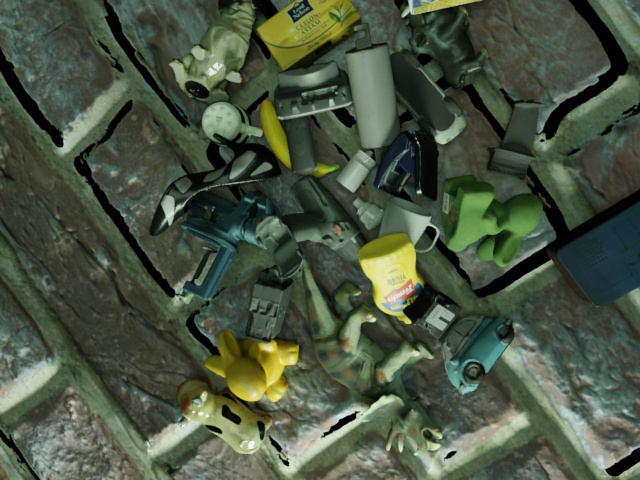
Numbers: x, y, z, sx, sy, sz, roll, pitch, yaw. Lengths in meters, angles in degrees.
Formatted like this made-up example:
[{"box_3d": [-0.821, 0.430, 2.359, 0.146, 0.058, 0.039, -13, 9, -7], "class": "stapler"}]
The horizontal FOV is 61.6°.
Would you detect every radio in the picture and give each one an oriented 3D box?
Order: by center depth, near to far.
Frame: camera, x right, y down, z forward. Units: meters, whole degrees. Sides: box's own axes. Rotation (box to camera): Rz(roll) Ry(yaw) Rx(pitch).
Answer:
[{"box_3d": [0.535, 0.009, 0.936, 0.230, 0.073, 0.131, -33, 90, 11], "class": "radio"}]

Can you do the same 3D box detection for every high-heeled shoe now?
[{"box_3d": [-0.187, -0.079, 0.972, 0.145, 0.086, 0.248, 35, 90, 0], "class": "high-heeled shoe"}]

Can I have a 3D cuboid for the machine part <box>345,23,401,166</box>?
[{"box_3d": [0.095, -0.251, 0.942, 0.079, 0.079, 0.243, -9, 112, 9], "class": "machine part"}]

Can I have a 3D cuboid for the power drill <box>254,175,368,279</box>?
[{"box_3d": [-0.002, -0.003, 0.952, 0.086, 0.207, 0.232, -39, 81, 45], "class": "power drill"}]

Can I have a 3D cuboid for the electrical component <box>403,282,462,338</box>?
[{"box_3d": [0.214, 0.135, 0.970, 0.119, 0.048, 0.075, 36, 97, -34], "class": "electrical component"}]

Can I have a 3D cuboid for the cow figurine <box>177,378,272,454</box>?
[{"box_3d": [-0.193, 0.339, 1.035, 0.195, 0.127, 0.085, 36, 95, 2], "class": "cow figurine"}]

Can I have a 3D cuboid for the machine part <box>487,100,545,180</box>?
[{"box_3d": [0.354, -0.184, 0.965, 0.084, 0.039, 0.138, 19, 98, 12], "class": "machine part"}]

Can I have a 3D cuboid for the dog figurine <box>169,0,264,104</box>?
[{"box_3d": [-0.189, -0.369, 1.017, 0.172, 0.121, 0.190, -12, 52, 42], "class": "dog figurine"}]

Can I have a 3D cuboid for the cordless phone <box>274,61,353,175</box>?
[{"box_3d": [-0.005, -0.217, 0.977, 0.147, 0.088, 0.184, -10, 86, 6], "class": "cordless phone"}]

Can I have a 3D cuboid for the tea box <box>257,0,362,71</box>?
[{"box_3d": [-0.017, -0.389, 0.988, 0.170, 0.068, 0.098, -34, 89, 10], "class": "tea box"}]

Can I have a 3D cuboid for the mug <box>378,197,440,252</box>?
[{"box_3d": [0.157, -0.011, 0.989, 0.110, 0.081, 0.107, 23, 110, -1], "class": "mug"}]

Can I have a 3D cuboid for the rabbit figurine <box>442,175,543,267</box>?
[{"box_3d": [0.312, -0.034, 0.946, 0.170, 0.121, 0.159, -1, 98, -7], "class": "rabbit figurine"}]

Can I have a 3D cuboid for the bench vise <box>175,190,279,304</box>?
[{"box_3d": [-0.180, 0.017, 1.004, 0.224, 0.128, 0.240, 24, 79, 13], "class": "bench vise"}]

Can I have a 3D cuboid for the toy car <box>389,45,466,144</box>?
[{"box_3d": [0.181, -0.264, 0.976, 0.073, 0.056, 0.202, -41, 86, 15], "class": "toy car"}]

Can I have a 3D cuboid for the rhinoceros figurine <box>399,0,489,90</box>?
[{"box_3d": [0.219, -0.359, 0.959, 0.112, 0.073, 0.190, -36, 90, 19], "class": "rhinoceros figurine"}]

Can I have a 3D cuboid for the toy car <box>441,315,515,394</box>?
[{"box_3d": [0.275, 0.192, 0.972, 0.103, 0.109, 0.161, 35, 89, 22], "class": "toy car"}]

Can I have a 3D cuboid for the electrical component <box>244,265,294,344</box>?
[{"box_3d": [-0.093, 0.115, 1.011, 0.058, 0.115, 0.134, 14, 98, 4], "class": "electrical component"}]

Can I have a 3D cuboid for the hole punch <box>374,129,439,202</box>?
[{"box_3d": [0.157, -0.130, 0.956, 0.092, 0.142, 0.115, 3, 86, 31], "class": "hole punch"}]

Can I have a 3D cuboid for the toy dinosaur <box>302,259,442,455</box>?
[{"box_3d": [0.067, 0.214, 1.000, 0.405, 0.131, 0.192, 41, 98, 10], "class": "toy dinosaur"}]

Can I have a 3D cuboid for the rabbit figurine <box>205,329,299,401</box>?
[{"box_3d": [-0.126, 0.231, 0.995, 0.162, 0.173, 0.122, 31, 102, 0], "class": "rabbit figurine"}]
